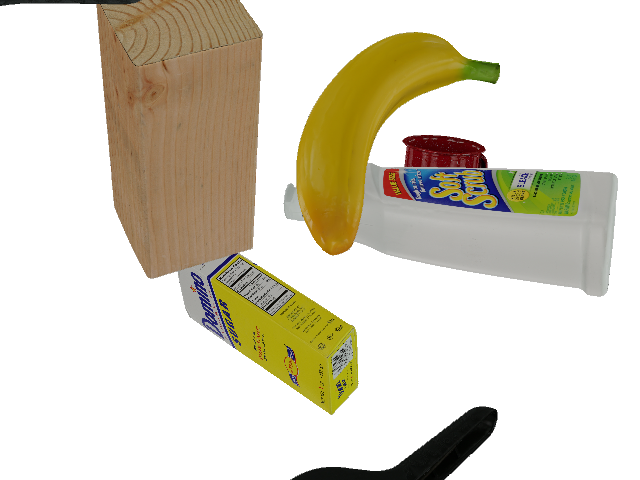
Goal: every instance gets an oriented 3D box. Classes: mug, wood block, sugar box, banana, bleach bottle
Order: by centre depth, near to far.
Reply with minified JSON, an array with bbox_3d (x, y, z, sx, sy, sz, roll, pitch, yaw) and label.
[{"bbox_3d":[0.031,-0.067,0.576,0.070,0.037,0.197,24,47,20],"label":"banana"},{"bbox_3d":[-0.103,-0.081,0.779,0.090,0.090,0.206,-17,-39,-20],"label":"wood block"},{"bbox_3d":[0.093,-0.017,0.810,0.251,0.068,0.102,5,33,16],"label":"bleach bottle"},{"bbox_3d":[-0.048,0.071,0.937,0.176,0.093,0.048,28,56,25],"label":"sugar box"},{"bbox_3d":[0.145,-0.072,1.218,0.117,0.081,0.093,-10,22,-38],"label":"mug"}]

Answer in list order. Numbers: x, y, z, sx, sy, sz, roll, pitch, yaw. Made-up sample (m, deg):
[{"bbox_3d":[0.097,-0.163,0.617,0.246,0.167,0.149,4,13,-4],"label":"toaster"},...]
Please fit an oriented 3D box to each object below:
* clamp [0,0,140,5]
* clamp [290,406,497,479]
[{"bbox_3d":[-0.188,-0.151,0.595,0.171,0.039,0.120,-8,24,-17],"label":"clamp"},{"bbox_3d":[0.043,0.167,0.668,0.210,0.036,0.164,-4,28,-3],"label":"clamp"}]
